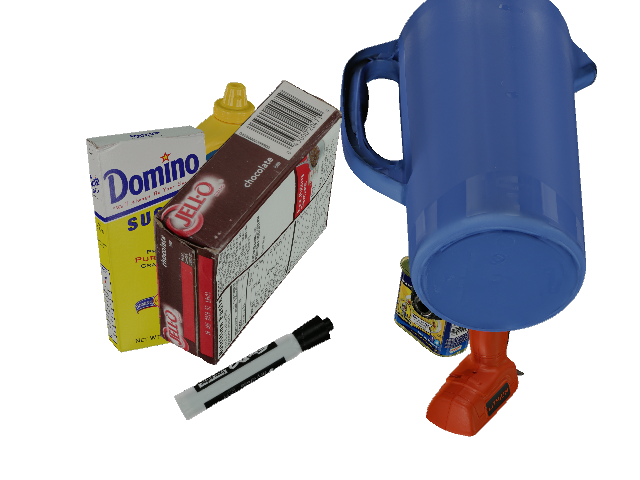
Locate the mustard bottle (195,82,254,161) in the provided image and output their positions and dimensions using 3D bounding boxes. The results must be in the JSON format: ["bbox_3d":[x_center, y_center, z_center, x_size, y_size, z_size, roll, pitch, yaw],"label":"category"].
[{"bbox_3d":[-0.094,-0.069,1.095,0.096,0.192,0.058,-5,30,-22],"label":"mustard bottle"}]

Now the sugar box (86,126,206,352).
[{"bbox_3d":[-0.138,-0.002,0.893,0.093,0.176,0.048,-11,18,-23],"label":"sugar box"}]

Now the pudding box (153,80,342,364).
[{"bbox_3d":[-0.034,-0.008,0.518,0.039,0.090,0.113,29,53,16],"label":"pudding box"}]

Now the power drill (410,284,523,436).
[{"bbox_3d":[0.134,0.076,0.941,0.057,0.188,0.184,21,35,31],"label":"power drill"}]

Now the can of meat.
[{"bbox_3d":[0.134,0.075,1.241,0.057,0.084,0.102,-19,41,-32],"label":"can of meat"}]

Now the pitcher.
[{"bbox_3d":[0.105,-0.060,0.735,0.149,0.242,0.144,-31,-55,32],"label":"pitcher"}]

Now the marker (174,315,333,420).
[{"bbox_3d":[-0.044,0.087,0.743,0.121,0.020,0.020,-29,6,-11],"label":"marker"}]
